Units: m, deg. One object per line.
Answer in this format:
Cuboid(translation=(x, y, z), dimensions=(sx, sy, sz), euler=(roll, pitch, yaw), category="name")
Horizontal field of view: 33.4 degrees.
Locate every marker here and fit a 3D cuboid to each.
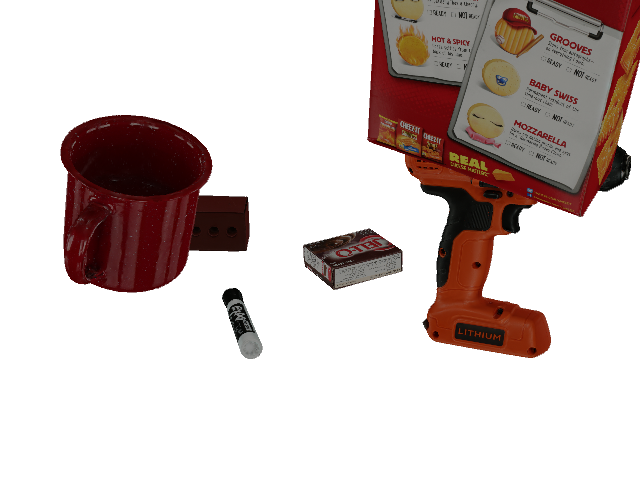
Cuboid(translation=(-0.070, 0.070, 0.940), dimensions=(0.020, 0.020, 0.121), euler=(0, 19, -13), category="marker")

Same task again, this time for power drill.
Cuboid(translation=(0.158, -0.001, 0.886), dimensions=(0.185, 0.188, 0.057), euler=(8, 15, 27), category="power drill")

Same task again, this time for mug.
Cuboid(translation=(-0.125, -0.015, 0.671), dimensions=(0.093, 0.082, 0.117), euler=(21, 37, 8), category="mug")

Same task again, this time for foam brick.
Cuboid(translation=(-0.127, -0.021, 1.303), dimensions=(0.078, 0.053, 0.051), euler=(0, 26, 3), category="foam brick")

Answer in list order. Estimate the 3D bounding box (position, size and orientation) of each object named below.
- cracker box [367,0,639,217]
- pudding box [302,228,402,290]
Cuboid(translation=(0.120, -0.138, 0.681), dimensions=(0.164, 0.214, 0.072), euler=(22, 46, 21), category="cracker box")
Cuboid(translation=(0.045, 0.025, 1.486), dimensions=(0.113, 0.039, 0.090), euler=(-16, 27, -23), category="pudding box")
